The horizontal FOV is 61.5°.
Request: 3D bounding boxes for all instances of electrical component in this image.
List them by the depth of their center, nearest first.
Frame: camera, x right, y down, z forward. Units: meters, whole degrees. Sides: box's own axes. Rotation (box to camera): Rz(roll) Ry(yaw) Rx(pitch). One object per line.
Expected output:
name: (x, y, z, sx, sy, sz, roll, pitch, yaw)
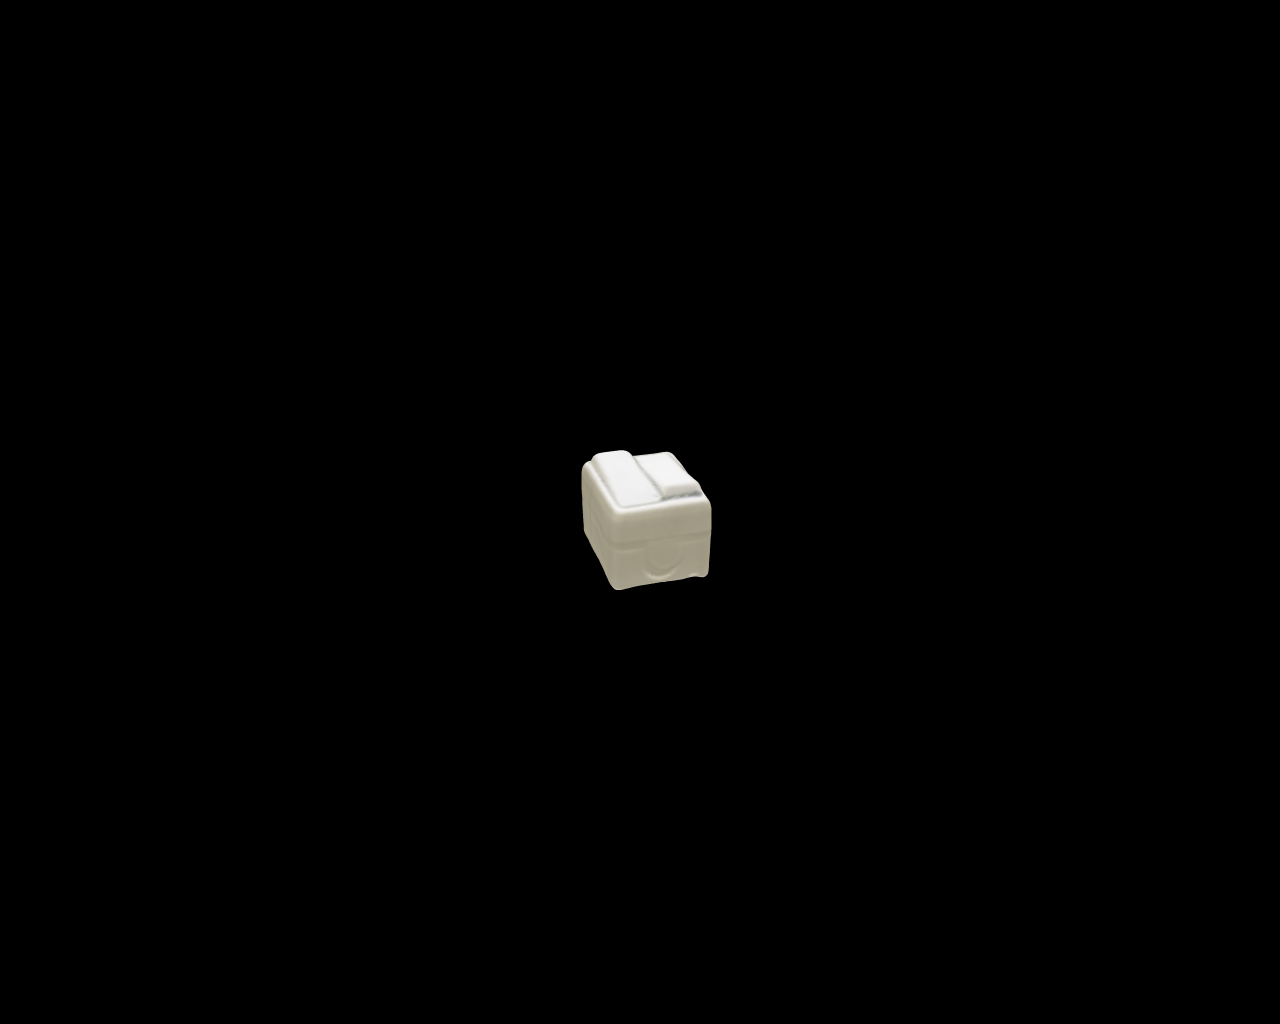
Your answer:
electrical component: (0.001, -0.003, 0.650, 0.062, 0.061, 0.096, -7, 27, -14)
